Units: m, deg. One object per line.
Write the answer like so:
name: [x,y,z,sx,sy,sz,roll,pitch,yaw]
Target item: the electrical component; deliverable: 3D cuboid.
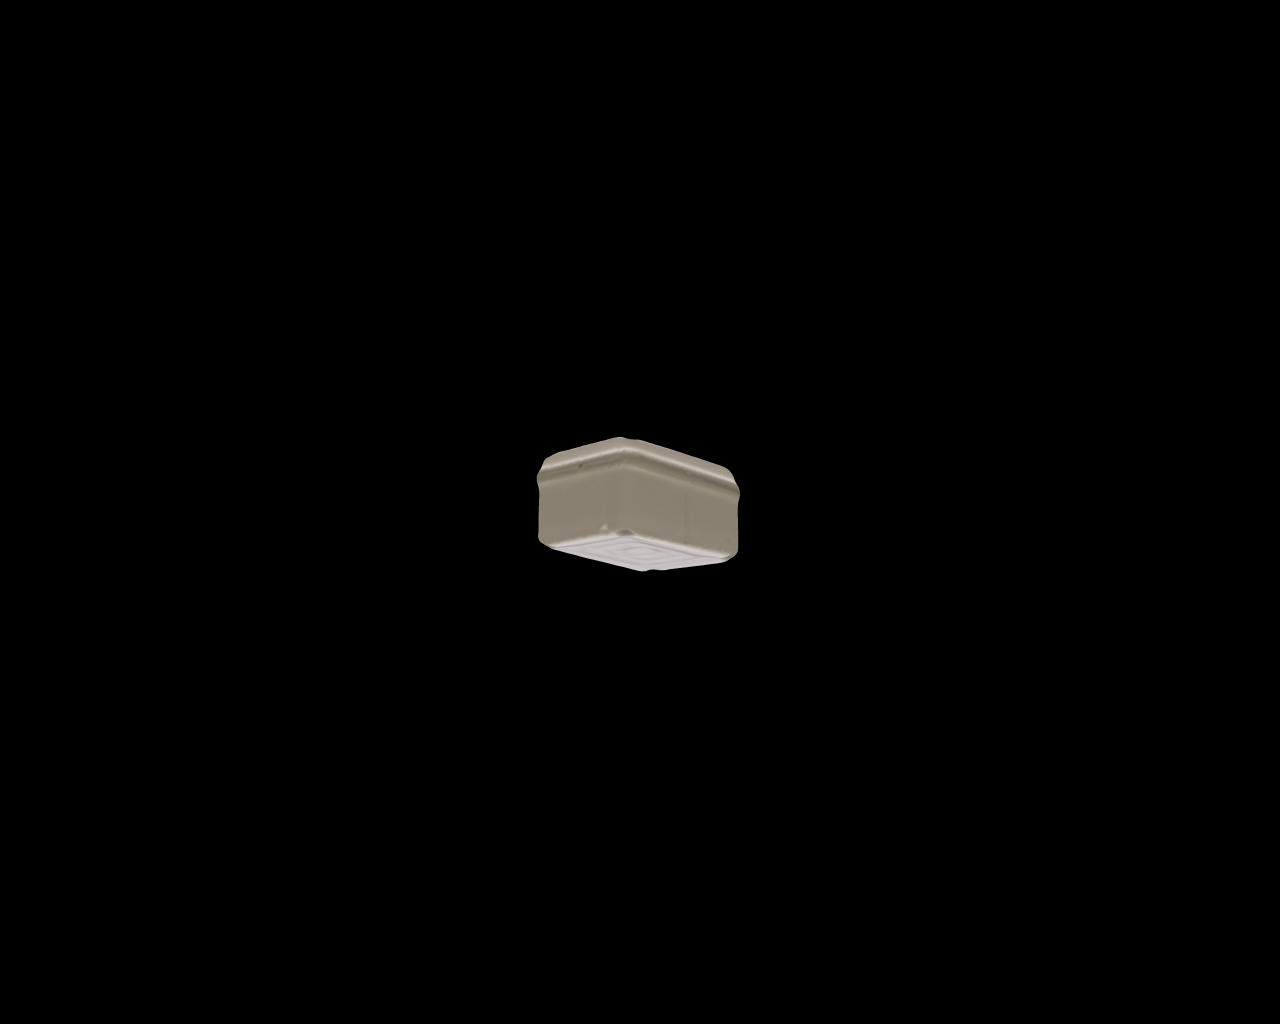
electrical component: [0.001,-0.003,0.650,0.078,0.057,0.113,-11,-17,38]
